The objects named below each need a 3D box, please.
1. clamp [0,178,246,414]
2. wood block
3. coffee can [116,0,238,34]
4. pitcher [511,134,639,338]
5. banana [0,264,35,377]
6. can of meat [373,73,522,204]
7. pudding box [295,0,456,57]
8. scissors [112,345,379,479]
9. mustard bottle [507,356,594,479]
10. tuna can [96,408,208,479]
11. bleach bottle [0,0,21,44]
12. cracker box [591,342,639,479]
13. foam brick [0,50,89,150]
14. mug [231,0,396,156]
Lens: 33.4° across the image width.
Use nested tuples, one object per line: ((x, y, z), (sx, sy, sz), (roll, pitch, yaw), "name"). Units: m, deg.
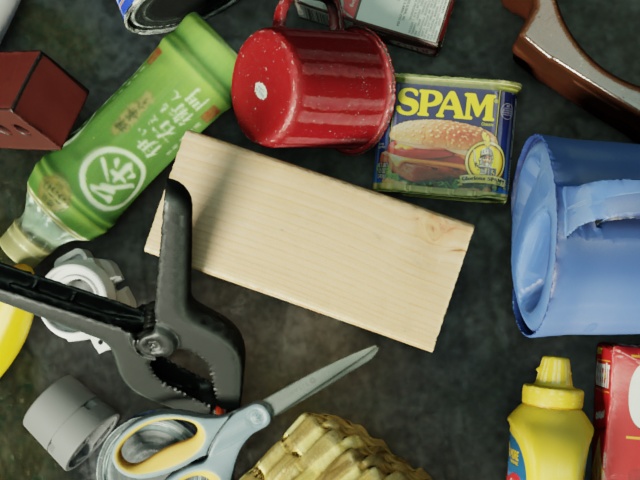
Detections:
((-0.106, 0.053, 0.723), (0.165, 0.036, 0.209), (-27, 124, 24), "clamp")
((-0.005, 0.001, 0.752), (0.206, 0.090, 0.091), (19, 89, 6), "wood block")
((-0.118, -0.235, 0.771), (0.103, 0.103, 0.140), (-23, 85, 4), "coffee can")
((0.251, -0.001, 0.690), (0.243, 0.149, 0.145), (1, 121, -2), "pitcher")
((-0.272, 0.095, 0.790), (0.198, 0.069, 0.037), (-37, 49, 5), "banana")
((0.089, -0.072, 0.763), (0.102, 0.057, 0.084), (5, 90, 7), "can of meat")
((0.047, -0.195, 0.783), (0.113, 0.039, 0.090), (18, 88, 5), "pudding box")
((-0.045, 0.142, 0.745), (0.202, 0.016, 0.096), (-15, 97, 5), "scissors")
((0.151, 0.175, 0.722), (0.058, 0.096, 0.191), (6, 88, 7), "mustard bottle")
((-0.120, 0.168, 0.783), (0.086, 0.033, 0.086), (0, 87, 6), "tuna can")
((-0.242, -0.249, 0.806), (0.102, 0.068, 0.251), (28, 88, 4), "bleach bottle")
((0.269, 0.182, 0.722), (0.164, 0.072, 0.214), (4, 87, 6), "cracker box")
((-0.216, -0.100, 0.765), (0.078, 0.053, 0.051), (5, 66, 39), "foam brick")
((-0.008, -0.117, 0.740), (0.081, 0.093, 0.117), (-4, 99, -37), "mug")
